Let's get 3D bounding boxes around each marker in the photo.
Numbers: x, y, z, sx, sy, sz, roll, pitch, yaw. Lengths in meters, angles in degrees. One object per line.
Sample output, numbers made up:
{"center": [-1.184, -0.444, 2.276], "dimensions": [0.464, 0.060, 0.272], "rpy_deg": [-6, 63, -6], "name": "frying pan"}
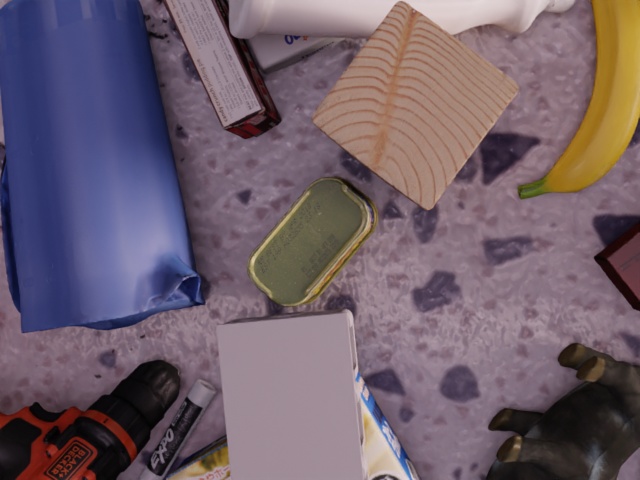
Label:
{"center": [-0.118, 0.164, 0.831], "dimensions": [0.020, 0.020, 0.121], "rpy_deg": [32, 94, 4], "name": "marker"}

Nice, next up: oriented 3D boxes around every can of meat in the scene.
{"center": [-0.005, 0.001, 0.784], "dimensions": [0.057, 0.084, 0.102], "rpy_deg": [40, 94, 4], "name": "can of meat"}

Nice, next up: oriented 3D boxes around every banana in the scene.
{"center": [0.206, -0.117, 0.784], "dimensions": [0.069, 0.037, 0.198], "rpy_deg": [16, 93, 4], "name": "banana"}

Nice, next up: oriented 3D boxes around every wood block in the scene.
{"center": [0.063, -0.080, 0.714], "dimensions": [0.090, 0.206, 0.091], "rpy_deg": [37, 95, 4], "name": "wood block"}

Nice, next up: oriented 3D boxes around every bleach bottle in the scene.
{"center": [0.064, -0.182, 0.754], "dimensions": [0.250, 0.068, 0.102], "rpy_deg": [4, 74, -16], "name": "bleach bottle"}

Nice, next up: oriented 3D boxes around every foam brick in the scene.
{"center": [0.249, 0.009, 0.776], "dimensions": [0.078, 0.051, 0.053], "rpy_deg": [-38, 87, 5], "name": "foam brick"}

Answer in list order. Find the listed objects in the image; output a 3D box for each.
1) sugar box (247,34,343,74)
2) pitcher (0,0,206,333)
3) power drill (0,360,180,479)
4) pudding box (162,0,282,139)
{"center": [-0.038, -0.223, 0.802], "dimensions": [0.093, 0.048, 0.176], "rpy_deg": [-24, 92, 2], "name": "sugar box"}
{"center": [-0.176, -0.053, 0.787], "dimensions": [0.149, 0.145, 0.243], "rpy_deg": [-9, 87, -7], "name": "pitcher"}
{"center": [-0.221, 0.122, 0.794], "dimensions": [0.188, 0.057, 0.184], "rpy_deg": [28, 50, 16], "name": "power drill"}
{"center": [-0.071, -0.133, 0.784], "dimensions": [0.039, 0.090, 0.113], "rpy_deg": [-27, 89, 4], "name": "pudding box"}
